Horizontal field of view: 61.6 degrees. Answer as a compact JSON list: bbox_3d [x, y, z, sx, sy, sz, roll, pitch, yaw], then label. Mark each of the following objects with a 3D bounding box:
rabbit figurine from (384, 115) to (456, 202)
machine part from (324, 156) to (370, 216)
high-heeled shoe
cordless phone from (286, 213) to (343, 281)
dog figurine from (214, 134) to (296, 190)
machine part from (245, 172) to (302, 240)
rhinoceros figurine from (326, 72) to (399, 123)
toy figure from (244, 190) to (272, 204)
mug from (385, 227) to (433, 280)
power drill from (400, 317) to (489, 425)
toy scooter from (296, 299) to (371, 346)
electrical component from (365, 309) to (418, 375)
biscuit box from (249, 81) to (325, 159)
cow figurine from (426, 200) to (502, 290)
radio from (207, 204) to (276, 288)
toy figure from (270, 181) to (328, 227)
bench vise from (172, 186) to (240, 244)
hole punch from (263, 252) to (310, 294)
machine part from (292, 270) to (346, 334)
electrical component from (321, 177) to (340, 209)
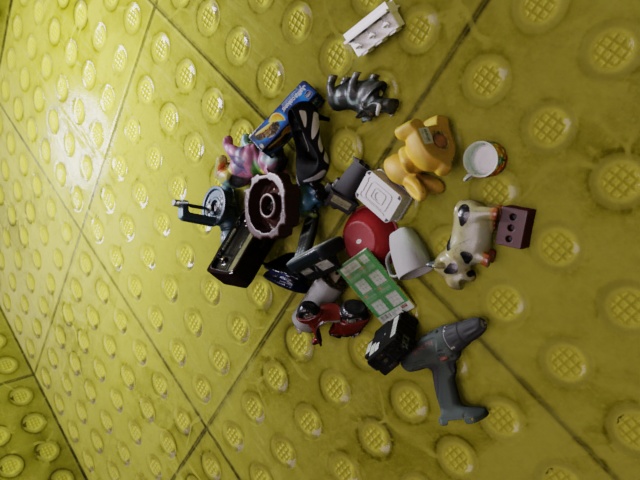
[{"bbox_3d":[0.211,-0.166,1.154,0.173,0.122,0.162,-28,88,54],"label":"rabbit figurine"},{"bbox_3d":[0.072,-0.130,1.291,0.084,0.039,0.138,26,111,-3],"label":"machine part"},{"bbox_3d":[-0.047,-0.215,1.322,0.086,0.145,0.248,30,113,34],"label":"high-heeled shoe"},{"bbox_3d":[-0.003,-0.005,1.335,0.147,0.088,0.184,-29,40,43],"label":"cordless phone"},{"bbox_3d":[-0.174,-0.192,1.461,0.219,0.108,0.191,35,117,28],"label":"dog figurine"},{"bbox_3d":[-0.119,-0.084,1.333,0.180,0.056,0.179,1,91,45],"label":"machine part"},{"bbox_3d":[0.093,-0.327,1.234,0.191,0.073,0.112,17,106,37],"label":"rhinoceros figurine"},{"bbox_3d":[-0.141,-0.124,1.458,0.155,0.064,0.058,-3,69,34],"label":"toy figure"},{"bbox_3d":[0.192,0.032,1.209,0.109,0.081,0.107,-35,63,45],"label":"mug"},{"bbox_3d":[0.289,0.288,1.161,0.232,0.086,0.207,-27,83,41],"label":"power drill"},{"bbox_3d":[0.031,0.212,1.337,0.075,0.184,0.135,-93,6,-55],"label":"toy scooter"},{"bbox_3d":[0.161,0.239,1.233,0.058,0.115,0.134,38,125,-4],"label":"electrical component"},{"bbox_3d":[-0.082,-0.301,1.345,0.202,0.062,0.059,-46,67,9],"label":"biscuit box"},{"bbox_3d":[0.297,0.012,1.108,0.127,0.085,0.194,17,110,31],"label":"cow figurine"},{"bbox_3d":[-0.199,0.014,1.448,0.131,0.073,0.229,0,52,44],"label":"radio"},{"bbox_3d":[-0.053,-0.084,1.371,0.180,0.089,0.082,-30,45,36],"label":"toy figure"},{"bbox_3d":[-0.306,-0.061,1.518,0.129,0.240,0.223,-10,74,45],"label":"bench vise"},{"bbox_3d":[-0.079,0.098,1.424,0.142,0.116,0.092,22,118,36],"label":"hole punch"},{"bbox_3d":[-0.004,0.159,1.389,0.079,0.079,0.243,47,122,25],"label":"machine part"},{"bbox_3d":[0.035,-0.109,1.350,0.063,0.021,0.094,53,125,21],"label":"electrical component"}]
